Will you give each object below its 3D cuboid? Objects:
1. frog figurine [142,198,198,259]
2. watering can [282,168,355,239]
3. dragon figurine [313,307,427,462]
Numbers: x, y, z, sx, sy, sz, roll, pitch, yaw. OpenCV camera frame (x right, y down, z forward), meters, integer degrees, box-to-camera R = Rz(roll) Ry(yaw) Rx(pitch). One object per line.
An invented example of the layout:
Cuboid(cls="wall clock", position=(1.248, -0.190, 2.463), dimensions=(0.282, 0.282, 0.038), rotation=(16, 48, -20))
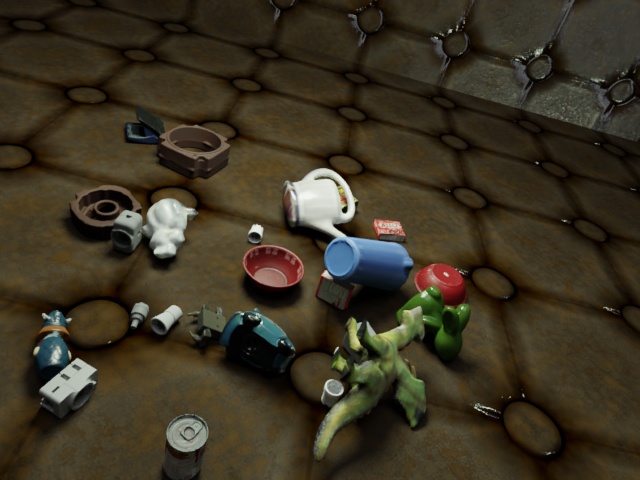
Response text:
Cuboid(cls="frog figurine", position=(-0.402, -0.026, 1.328), dimensions=(0.137, 0.120, 0.163), rotation=(-7, 38, 24))
Cuboid(cls="watering can", position=(0.005, -0.078, 1.558), dimensions=(0.225, 0.101, 0.355), rotation=(-5, 57, -13))
Cuboid(cls="dragon figurine", position=(0.137, 0.302, 1.080), dimensions=(0.241, 0.120, 0.419), rotation=(34, 53, -14))
